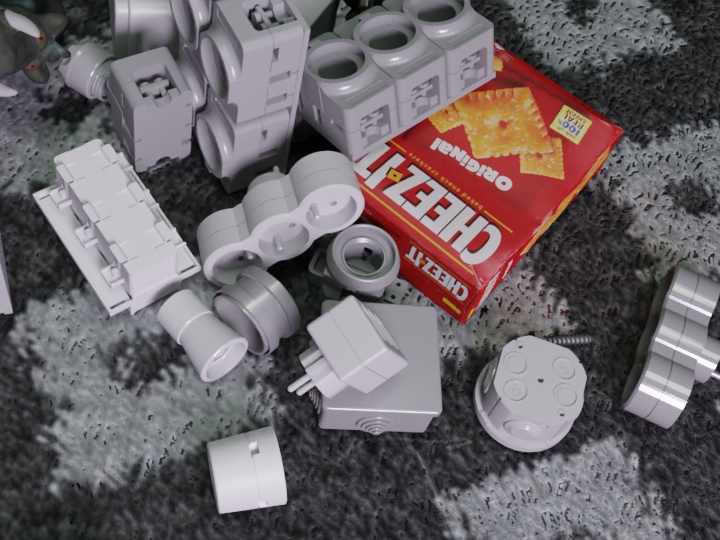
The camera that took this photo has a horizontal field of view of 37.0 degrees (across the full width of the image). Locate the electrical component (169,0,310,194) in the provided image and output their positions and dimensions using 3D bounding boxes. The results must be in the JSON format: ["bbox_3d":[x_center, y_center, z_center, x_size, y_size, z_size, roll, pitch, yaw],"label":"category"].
[{"bbox_3d":[-0.100,-0.154,0.839,0.060,0.186,0.105,-22,67,-21],"label":"electrical component"}]

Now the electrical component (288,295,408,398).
[{"bbox_3d":[-0.016,0.063,0.748,0.077,0.066,0.047,-35,70,5],"label":"electrical component"}]

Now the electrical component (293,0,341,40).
[{"bbox_3d":[-0.060,-0.224,0.958,0.061,0.061,0.096,30,60,7],"label":"electrical component"}]

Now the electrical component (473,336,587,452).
[{"bbox_3d":[0.130,0.094,0.820,0.080,0.051,0.080,5,60,-8],"label":"electrical component"}]

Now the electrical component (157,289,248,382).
[{"bbox_3d":[-0.121,0.046,0.808,0.044,0.044,0.065,-36,67,-26],"label":"electrical component"}]

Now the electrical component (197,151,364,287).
[{"bbox_3d":[-0.067,-0.050,0.835,0.138,0.052,0.073,-30,50,14],"label":"electrical component"}]

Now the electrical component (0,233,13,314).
[{"bbox_3d":[-0.304,-0.047,0.797,0.062,0.089,0.150,-10,63,-16],"label":"electrical component"}]

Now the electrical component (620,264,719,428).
[{"bbox_3d":[0.264,0.066,0.859,0.074,0.052,0.138,25,60,4],"label":"electrical component"}]

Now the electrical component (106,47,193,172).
[{"bbox_3d":[-0.170,-0.132,0.870,0.050,0.089,0.055,-22,67,-21],"label":"electrical component"}]

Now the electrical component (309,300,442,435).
[{"bbox_3d":[0.012,0.074,0.810,0.100,0.048,0.099,4,61,-8],"label":"electrical component"}]

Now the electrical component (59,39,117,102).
[{"bbox_3d":[-0.218,-0.162,0.905,0.062,0.043,0.043,32,60,7],"label":"electrical component"}]

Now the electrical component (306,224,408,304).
[{"bbox_3d":[0.000,0.000,0.845,0.078,0.057,0.058,23,59,3],"label":"electrical component"}]

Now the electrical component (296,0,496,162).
[{"bbox_3d":[0.025,-0.167,0.870,0.150,0.061,0.089,-33,53,-19],"label":"electrical component"}]

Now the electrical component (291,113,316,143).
[{"bbox_3d":[-0.071,-0.152,0.926,0.081,0.043,0.043,44,63,14],"label":"electrical component"}]

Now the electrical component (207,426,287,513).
[{"bbox_3d":[-0.080,0.141,0.753,0.047,0.055,0.055,-10,63,-12],"label":"electrical component"}]

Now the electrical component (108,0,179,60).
[{"bbox_3d":[-0.188,-0.242,0.936,0.057,0.078,0.113,-3,62,-15],"label":"electrical component"}]

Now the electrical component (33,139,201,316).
[{"bbox_3d":[-0.188,-0.036,0.828,0.079,0.063,0.121,-29,70,-23],"label":"electrical component"}]
